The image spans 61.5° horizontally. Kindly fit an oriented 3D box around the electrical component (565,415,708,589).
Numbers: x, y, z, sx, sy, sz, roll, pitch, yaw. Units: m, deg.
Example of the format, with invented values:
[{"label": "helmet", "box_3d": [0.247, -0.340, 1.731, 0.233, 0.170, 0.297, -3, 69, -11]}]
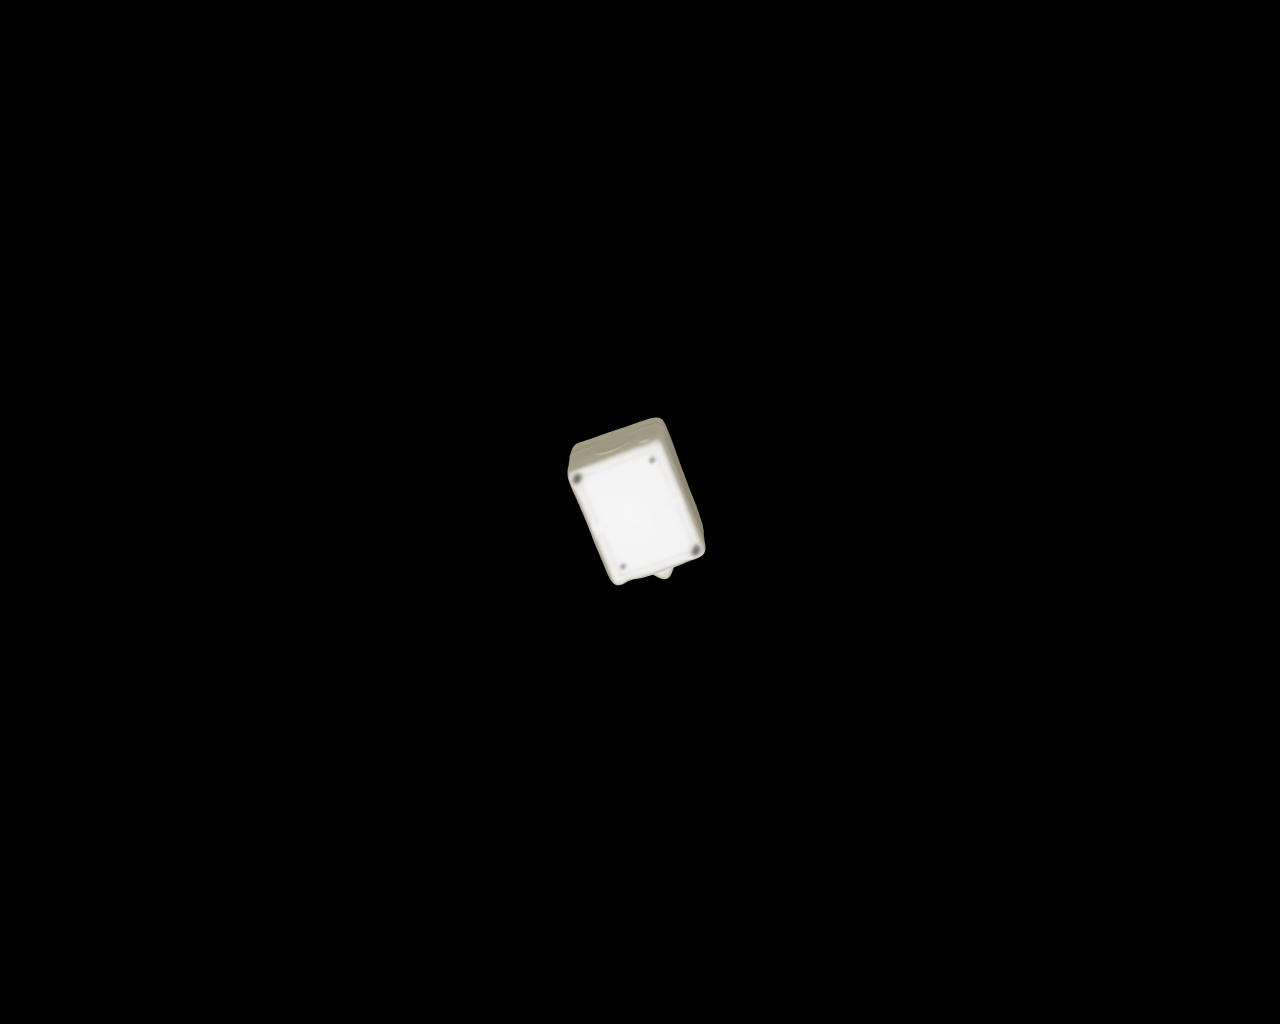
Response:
[{"label": "electrical component", "box_3d": [0.001, -0.003, 0.650, 0.062, 0.096, 0.061, -19, 20, 7]}]
